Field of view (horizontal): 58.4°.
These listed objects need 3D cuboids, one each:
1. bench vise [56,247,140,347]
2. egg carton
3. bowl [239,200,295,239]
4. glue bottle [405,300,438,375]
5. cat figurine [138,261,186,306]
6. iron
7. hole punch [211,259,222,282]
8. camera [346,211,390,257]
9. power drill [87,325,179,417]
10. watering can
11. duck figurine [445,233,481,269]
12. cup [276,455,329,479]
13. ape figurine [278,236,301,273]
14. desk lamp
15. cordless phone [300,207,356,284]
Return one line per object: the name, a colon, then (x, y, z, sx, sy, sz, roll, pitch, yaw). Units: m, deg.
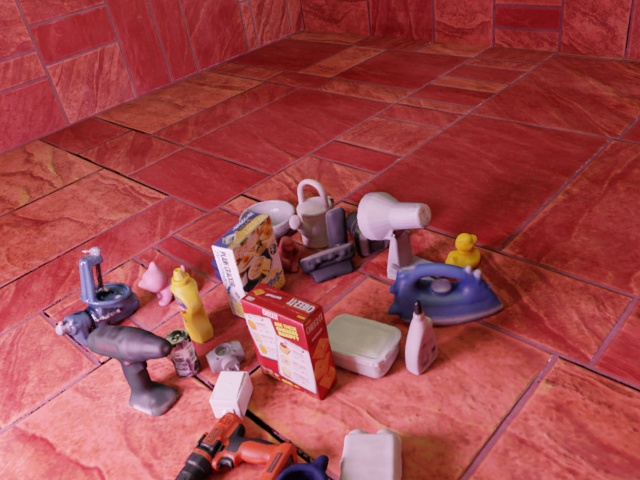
bench vise: (-0.542, 0.140, 1.382, 0.121, 0.220, 0.207, 2, 35, 18)
egg carton: (0.087, 0.391, 0.976, 0.107, 0.069, 0.150, -4, 34, 9)
bowl: (-0.150, -0.047, 1.691, 0.167, 0.075, 0.167, -7, 33, 5)
glue bottle: (0.202, 0.189, 1.154, 0.037, 0.173, 0.078, 24, 46, 40)
cat figurine: (-0.403, 0.105, 1.490, 0.128, 0.118, 0.067, -20, 35, -14)
iron: (0.280, 0.105, 1.289, 0.258, 0.142, 0.118, -3, 34, 10)
hole punch: (-0.234, 0.062, 1.535, 0.101, 0.091, 0.108, -29, 38, -26)
camera: (0.139, -0.042, 1.584, 0.143, 0.101, 0.136, -23, 36, -19)
power drill: (-0.365, 0.258, 1.168, 0.228, 0.209, 0.076, 10, 38, 27)
watering can: (-0.016, -0.077, 1.592, 0.100, 0.194, 0.173, 1, 35, 16)
duck figurine: (0.358, 0.026, 1.438, 0.105, 0.086, 0.077, -30, 38, -28)
cup: (-0.017, 0.420, 0.937, 0.091, 0.095, 0.118, 13, 40, 31)
ape figurine: (-0.086, 0.032, 1.539, 0.075, 0.092, 0.078, 22, 45, 39)
desk lamp: (0.203, -0.009, 1.414, 0.202, 0.214, 0.118, 18, 43, 36)
cordless phone: (0.013, 0.005, 1.469, 0.148, 0.185, 0.094, -21, 35, -16)
